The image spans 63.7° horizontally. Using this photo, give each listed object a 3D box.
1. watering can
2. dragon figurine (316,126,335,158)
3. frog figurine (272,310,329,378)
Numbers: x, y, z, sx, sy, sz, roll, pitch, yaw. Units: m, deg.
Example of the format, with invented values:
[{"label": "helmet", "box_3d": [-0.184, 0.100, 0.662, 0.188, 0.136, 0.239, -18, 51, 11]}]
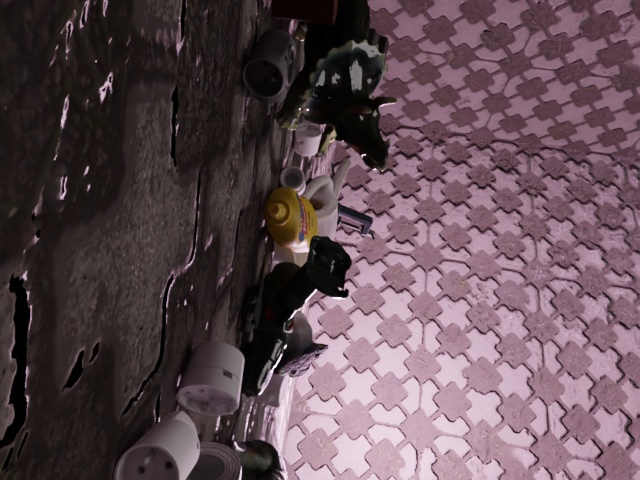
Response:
[{"label": "watering can", "box_3d": [0.004, -0.065, 1.286, 0.104, 0.219, 0.354, 17, 32, 18]}, {"label": "dragon figurine", "box_3d": [0.044, -0.381, 1.683, 0.122, 0.240, 0.414, 17, 12, 2]}, {"label": "frog figurine", "box_3d": [-0.073, 0.182, 1.020, 0.123, 0.134, 0.162, -11, 50, -29]}]
